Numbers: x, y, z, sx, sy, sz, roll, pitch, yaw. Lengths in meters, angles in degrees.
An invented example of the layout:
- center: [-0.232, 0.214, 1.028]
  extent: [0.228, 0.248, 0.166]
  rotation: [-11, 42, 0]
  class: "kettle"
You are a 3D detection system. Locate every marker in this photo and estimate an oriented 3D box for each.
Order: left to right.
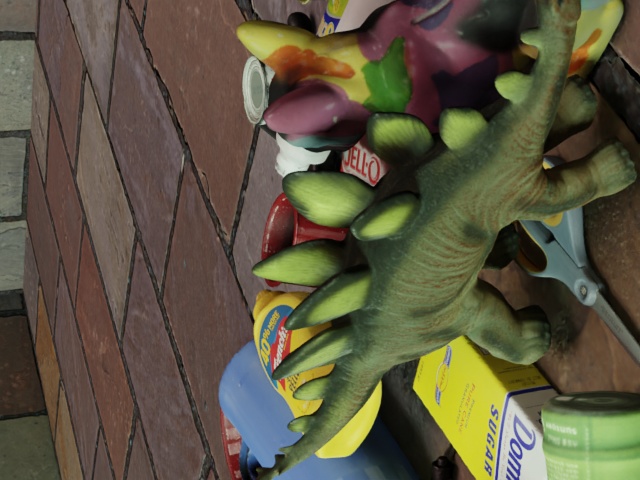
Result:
- center: [0.104, 0.244, 0.919]
  extent: [0.020, 0.020, 0.121]
  rotation: [-151, 60, -64]
  class: "marker"

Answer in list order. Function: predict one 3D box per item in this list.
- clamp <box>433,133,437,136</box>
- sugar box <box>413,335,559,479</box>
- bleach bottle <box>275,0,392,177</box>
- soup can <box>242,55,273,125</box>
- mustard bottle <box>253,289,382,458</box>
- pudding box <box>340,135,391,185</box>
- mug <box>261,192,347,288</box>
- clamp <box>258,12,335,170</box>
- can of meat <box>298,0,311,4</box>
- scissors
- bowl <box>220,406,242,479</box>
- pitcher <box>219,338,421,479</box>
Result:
- center: [0.082, -0.133, 0.878]
  extent: [0.172, 0.039, 0.120]
  rotation: [45, 121, 60]
  class: "clamp"
- center: [0.132, 0.130, 0.795]
  extent: [0.176, 0.048, 0.093]
  rotation: [-123, 35, -51]
  class: "sugar box"
- center: [0.019, -0.148, 0.912]
  extent: [0.102, 0.068, 0.251]
  rotation: [-94, 25, -49]
  class: "bleach bottle"
- center: [-0.017, -0.145, 1.026]
  extent: [0.069, 0.102, 0.068]
  rotation: [175, 90, -68]
  class: "soup can"
- center: [-0.014, 0.102, 0.965]
  extent: [0.192, 0.058, 0.096]
  rotation: [50, 132, 50]
  class: "mustard bottle"
- center: [0.055, -0.058, 0.953]
  extent: [0.114, 0.039, 0.090]
  rotation: [-133, 44, -56]
  class: "pudding box"
- center: [-0.007, 0.001, 1.043]
  extent: [0.117, 0.081, 0.093]
  rotation: [-134, 56, -64]
  class: "mug"
- center: [-0.020, -0.124, 1.124]
  extent: [0.165, 0.036, 0.210]
  rotation: [112, 146, -44]
  class: "clamp"
- center: [0.012, -0.249, 0.961]
  extent: [0.102, 0.083, 0.057]
  rotation: [-130, 42, -55]
  class: "can of meat"
- center: [0.178, 0.012, 0.703]
  extent: [0.202, 0.016, 0.096]
  rotation: [-132, 43, -55]
  class: "scissors"
- center: [-0.071, 0.231, 1.290]
  extent: [0.162, 0.055, 0.162]
  rotation: [175, 90, -67]
  class: "bowl"
- center: [0.001, 0.208, 1.019]
  extent: [0.243, 0.145, 0.149]
  rotation: [49, 161, 51]
  class: "pitcher"
